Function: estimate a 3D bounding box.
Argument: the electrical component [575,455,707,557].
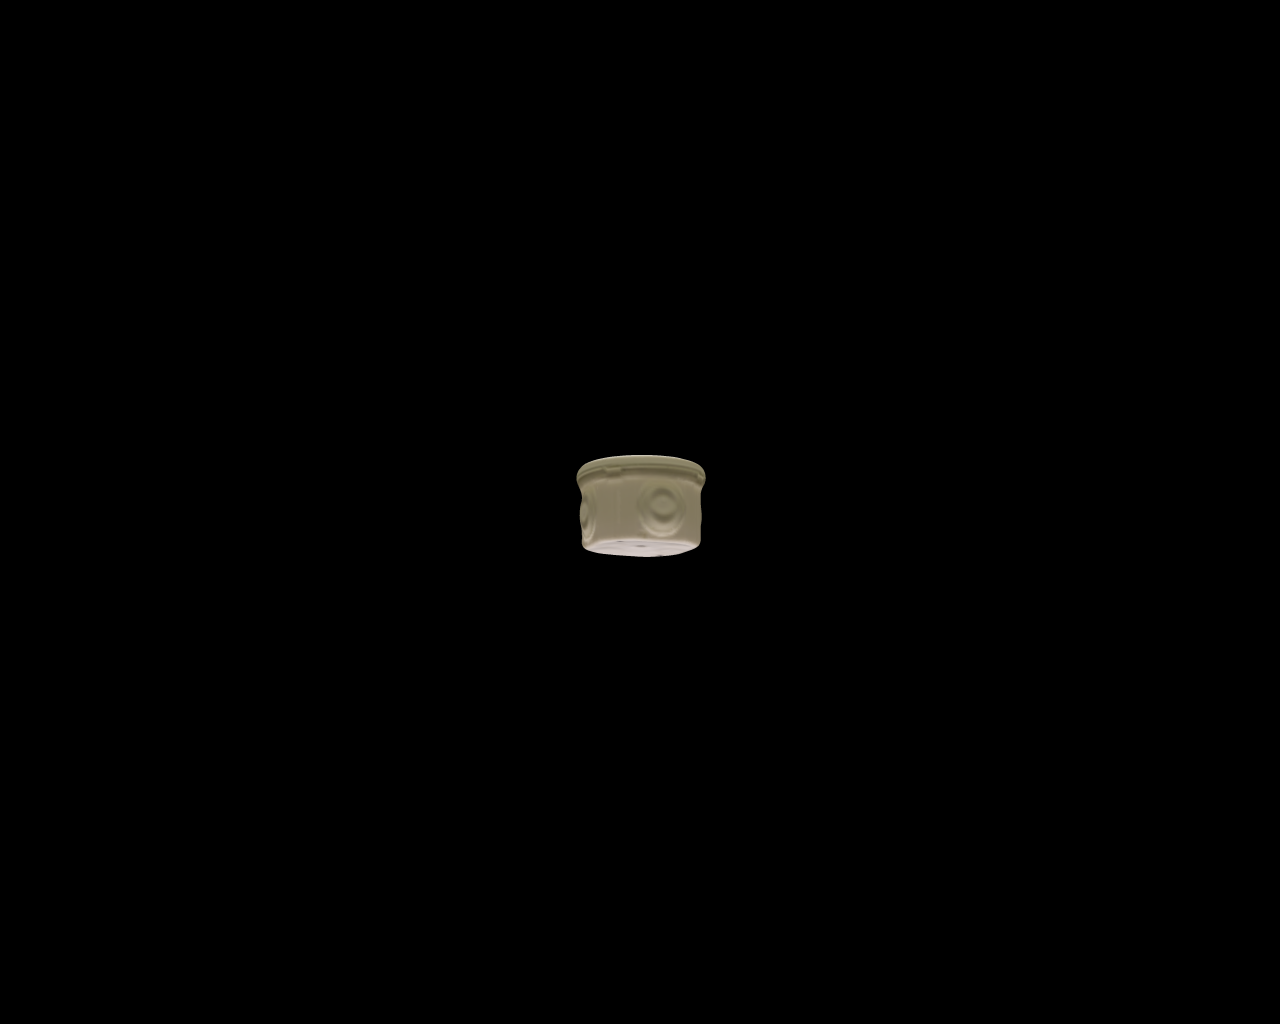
[{"bbox_3d":[0.001,-0.003,0.650,0.080,0.051,0.080,0,-11,0],"label":"electrical component"}]
